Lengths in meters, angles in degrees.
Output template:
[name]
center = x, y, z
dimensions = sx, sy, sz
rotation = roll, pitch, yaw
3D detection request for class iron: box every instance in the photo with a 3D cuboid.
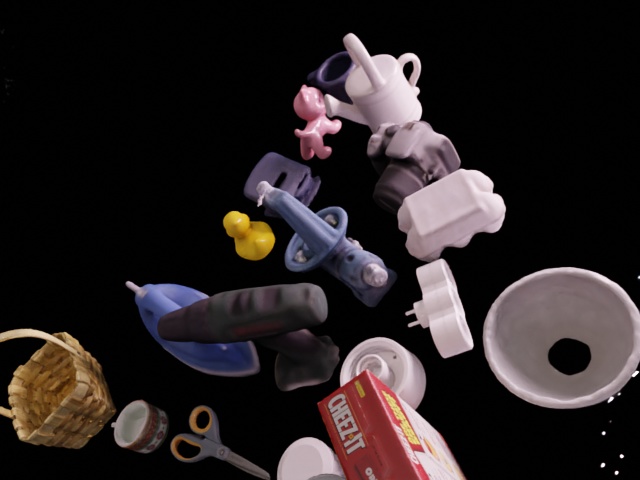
[iron]
center = -0.215, 0.137, 0.939
dimensions = 0.257, 0.142, 0.119
rotation = 19, 70, 43

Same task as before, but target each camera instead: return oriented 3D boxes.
[camera]
center = 0.127, -0.118, 0.919
dimensions = 0.142, 0.101, 0.137
rotation = 20, 71, 43

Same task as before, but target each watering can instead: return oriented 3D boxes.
[watering can]
center = 0.089, -0.268, 0.992
dimensions = 0.173, 0.195, 0.100
rotation = -48, 44, -5

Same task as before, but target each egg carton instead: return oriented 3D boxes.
[egg carton]
center = 0.188, -0.036, 0.835
dimensions = 0.150, 0.070, 0.107
rotation = -29, 46, 15

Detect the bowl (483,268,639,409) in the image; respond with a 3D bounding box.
[bowl]
center = 0.277, 0.119, 0.650
dimensions = 0.167, 0.075, 0.167
rotation = -19, 49, 23

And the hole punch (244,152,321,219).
[hole punch]
center = -0.068, -0.100, 1.051
dimensions = 0.100, 0.091, 0.109
rotation = 13, 66, 41

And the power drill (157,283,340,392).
[power drill]
center = -0.076, 0.135, 0.793
dimensions = 0.229, 0.209, 0.075
rotation = -20, 48, 22

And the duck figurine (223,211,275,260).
[duck figurine]
center = -0.137, -0.015, 1.039
dimensions = 0.077, 0.086, 0.104
rotation = -48, 44, -5

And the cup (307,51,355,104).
[cup]
center = 0.040, -0.303, 1.125
dimensions = 0.117, 0.095, 0.092
rotation = -2, 57, 34

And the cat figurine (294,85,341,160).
[cat figurine]
center = -0.019, -0.236, 1.099
dimensions = 0.067, 0.118, 0.128
rotation = -3, 57, 34

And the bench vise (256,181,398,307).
[bench vise]
center = 0.013, -0.007, 0.829
dimensions = 0.206, 0.220, 0.121
rotation = 8, 63, 39
